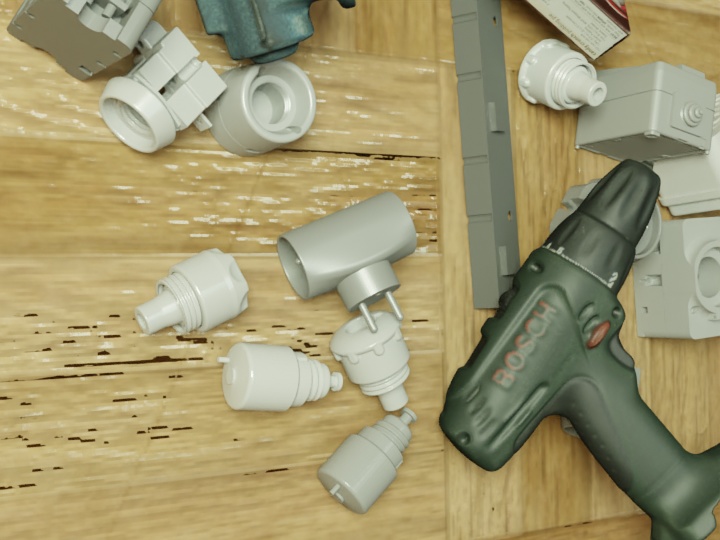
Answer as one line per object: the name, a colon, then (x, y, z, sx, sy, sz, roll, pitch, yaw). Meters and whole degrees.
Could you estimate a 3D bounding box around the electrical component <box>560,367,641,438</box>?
electrical component: (0.173, 0.093, 0.785, 0.066, 0.048, 0.055, 25, 69, -28)

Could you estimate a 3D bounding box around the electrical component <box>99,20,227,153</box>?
electrical component: (-0.115, -0.100, 0.614, 0.066, 0.048, 0.055, 50, 58, -21)

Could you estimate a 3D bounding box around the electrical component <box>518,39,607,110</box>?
electrical component: (0.147, -0.133, 0.761, 0.048, 0.062, 0.048, -18, 125, -28)

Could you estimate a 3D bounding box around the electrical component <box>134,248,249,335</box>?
electrical component: (-0.099, 0.017, 0.621, 0.062, 0.043, 0.043, -27, 103, -28)

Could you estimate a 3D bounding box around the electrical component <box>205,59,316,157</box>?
electrical component: (-0.059, -0.098, 0.646, 0.055, 0.047, 0.055, 1, 88, -32)

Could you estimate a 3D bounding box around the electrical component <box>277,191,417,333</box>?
electrical component: (0.000, 0.000, 0.667, 0.077, 0.043, 0.079, -24, 79, -20)

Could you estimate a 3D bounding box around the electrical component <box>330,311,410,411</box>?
electrical component: (0.012, 0.060, 0.688, 0.048, 0.048, 0.062, -35, 113, -28)

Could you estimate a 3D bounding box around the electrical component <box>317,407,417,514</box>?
electrical component: (0.008, 0.119, 0.685, 0.078, 0.040, 0.040, -45, 111, -24)

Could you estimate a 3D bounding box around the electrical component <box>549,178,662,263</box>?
electrical component: (0.182, -0.033, 0.786, 0.058, 0.057, 0.078, 40, 69, -24)

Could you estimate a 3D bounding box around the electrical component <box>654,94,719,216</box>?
electrical component: (0.287, -0.095, 0.841, 0.113, 0.078, 0.057, -36, 104, -27)

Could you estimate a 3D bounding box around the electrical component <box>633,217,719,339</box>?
electrical component: (0.293, 0.002, 0.850, 0.150, 0.062, 0.089, -5, 91, -32)

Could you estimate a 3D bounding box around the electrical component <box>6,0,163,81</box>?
electrical component: (-0.142, -0.144, 0.571, 0.050, 0.089, 0.055, 34, 72, -26)

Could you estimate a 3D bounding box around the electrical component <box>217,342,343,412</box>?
electrical component: (-0.047, 0.066, 0.653, 0.078, 0.040, 0.040, 7, 85, -31)

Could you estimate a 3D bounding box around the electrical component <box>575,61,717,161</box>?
electrical component: (0.213, -0.117, 0.785, 0.062, 0.096, 0.061, 13, 82, -30)
